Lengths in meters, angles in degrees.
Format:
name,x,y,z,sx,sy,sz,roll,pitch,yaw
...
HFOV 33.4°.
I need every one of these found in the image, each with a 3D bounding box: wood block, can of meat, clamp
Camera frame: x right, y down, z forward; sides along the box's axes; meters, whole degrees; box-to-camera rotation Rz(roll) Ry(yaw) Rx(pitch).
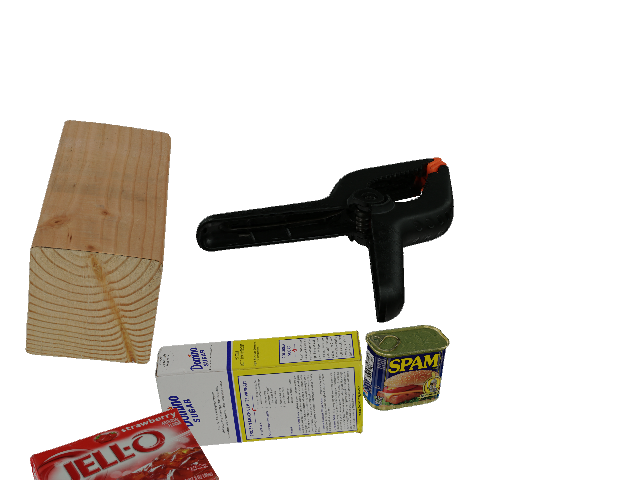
name,x,y,z,sx,sy,sz,roll,pitch,yaw
wood block,-0.166,-0.006,0.824,0.090,0.091,0.206,7,29,-10
can of meat,0.104,0.159,1.329,0.102,0.084,0.057,-5,27,-21
clamp,0.024,-0.017,0.773,0.165,0.036,0.209,18,32,25

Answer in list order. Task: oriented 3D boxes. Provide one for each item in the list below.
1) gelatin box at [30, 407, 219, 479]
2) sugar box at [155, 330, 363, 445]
name,x,y,z,sx,sy,sz,roll,pitch,yaw
gelatin box,-0.107,0.133,0.586,0.089,0.030,0.073,-15,28,-20
sugar box,-0.051,0.131,0.938,0.176,0.093,0.048,-2,36,1
